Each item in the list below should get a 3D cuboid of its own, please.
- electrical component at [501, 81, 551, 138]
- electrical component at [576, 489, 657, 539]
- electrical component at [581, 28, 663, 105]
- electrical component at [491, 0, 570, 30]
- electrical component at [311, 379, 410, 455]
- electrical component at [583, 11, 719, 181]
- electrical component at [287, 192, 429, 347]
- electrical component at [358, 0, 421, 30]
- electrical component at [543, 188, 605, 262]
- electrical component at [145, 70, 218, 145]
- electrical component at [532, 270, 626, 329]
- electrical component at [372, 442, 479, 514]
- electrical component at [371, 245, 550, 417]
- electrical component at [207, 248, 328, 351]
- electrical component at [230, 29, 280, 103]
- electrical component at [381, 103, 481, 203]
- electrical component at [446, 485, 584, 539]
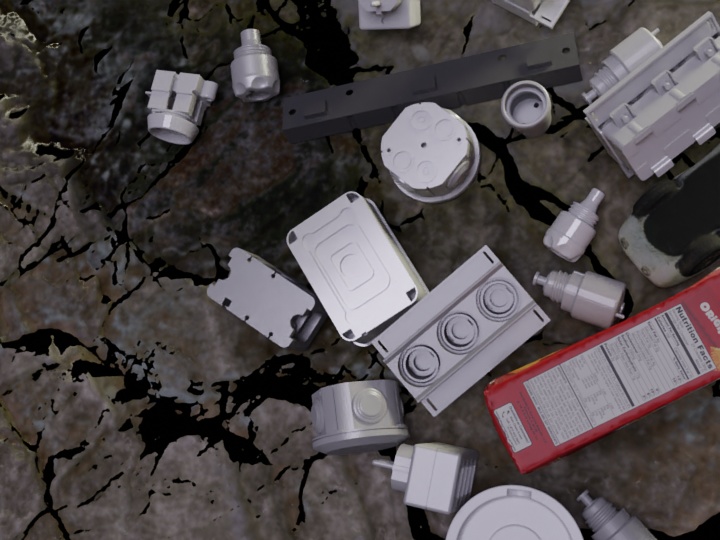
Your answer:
[{"bbox_3d":[0.141,-0.132,0.897,0.040,0.046,0.040,-2,82,15],"label":"electrical component"},{"bbox_3d":[0.200,0.204,0.837,0.040,0.040,0.078,-44,73,6],"label":"electrical component"},{"bbox_3d":[0.217,-0.164,0.883,0.078,0.040,0.040,-37,74,8],"label":"electrical component"},{"bbox_3d":[0.137,-0.243,0.905,0.081,0.064,0.042,32,91,18],"label":"electrical component"},{"bbox_3d":[-0.001,0.122,0.885,0.080,0.080,0.051,-11,74,14],"label":"electrical component"},{"bbox_3d":[0.249,-0.131,0.848,0.121,0.078,0.063,-39,35,8],"label":"electrical component"},{"bbox_3d":[0.000,0.000,0.913,0.078,0.057,0.113,-33,75,9],"label":"electrical component"},{"bbox_3d":[0.020,-0.239,0.921,0.047,0.076,0.065,2,107,16],"label":"electrical component"},{"bbox_3d":[0.179,-0.039,0.880,0.035,0.035,0.061,34,91,17],"label":"electrical component"},{"bbox_3d":[-0.168,-0.148,0.988,0.066,0.048,0.055,9,77,17],"label":"electrical component"},{"bbox_3d":[0.178,0.019,0.869,0.078,0.040,0.040,20,88,17],"label":"electrical component"},{"bbox_3d":[0.048,0.161,0.863,0.076,0.083,0.047,10,85,17],"label":"electrical component"},{"bbox_3d":[0.082,0.049,0.876,0.121,0.063,0.078,-41,85,7],"label":"electrical component"},{"bbox_3d":[-0.077,0.026,0.931,0.089,0.056,0.050,33,92,18],"label":"electrical component"},{"bbox_3d":[-0.096,-0.186,0.974,0.043,0.043,0.062,-11,78,14],"label":"electrical component"},{"bbox_3d":[0.059,-0.100,0.913,0.080,0.051,0.080,-2,82,15],"label":"electrical component"},{"bbox_3d":[0.125,0.221,0.844,0.108,0.060,0.108,-2,83,14],"label":"electrical component"}]
